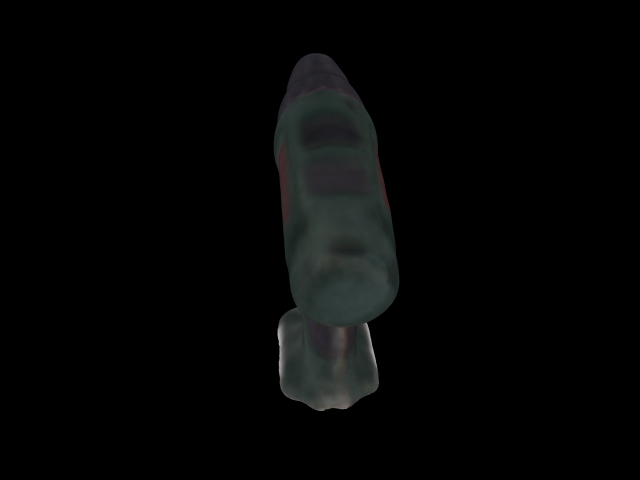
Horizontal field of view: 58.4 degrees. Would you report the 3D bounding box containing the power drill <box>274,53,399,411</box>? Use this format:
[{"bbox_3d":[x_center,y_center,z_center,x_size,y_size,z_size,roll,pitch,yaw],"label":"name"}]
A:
[{"bbox_3d":[0.004,0.001,0.400,0.075,0.208,0.229,-3,33,-5],"label":"power drill"}]
